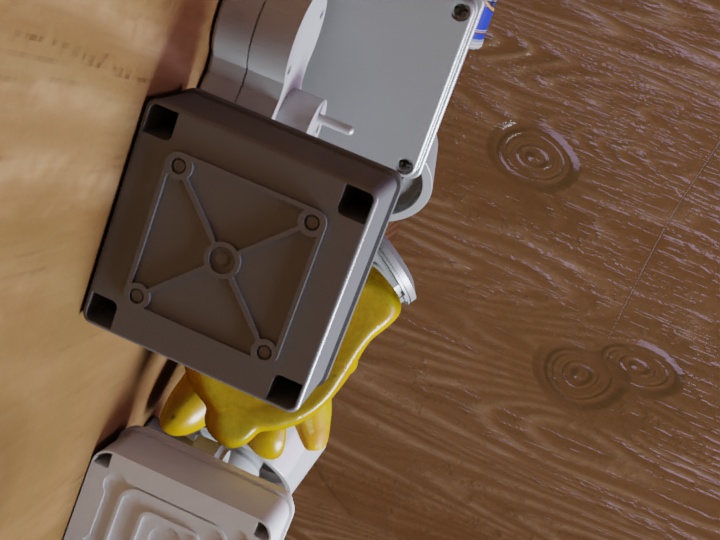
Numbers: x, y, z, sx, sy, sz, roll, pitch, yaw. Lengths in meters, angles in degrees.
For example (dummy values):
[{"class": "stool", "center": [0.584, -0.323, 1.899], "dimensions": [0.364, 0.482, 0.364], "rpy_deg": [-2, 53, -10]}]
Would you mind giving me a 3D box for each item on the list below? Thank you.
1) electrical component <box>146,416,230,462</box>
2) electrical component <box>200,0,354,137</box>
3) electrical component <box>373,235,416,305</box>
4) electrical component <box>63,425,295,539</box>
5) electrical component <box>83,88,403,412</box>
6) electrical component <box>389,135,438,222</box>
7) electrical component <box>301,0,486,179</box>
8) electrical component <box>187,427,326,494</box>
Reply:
[{"class": "electrical component", "center": [-0.119, 0.127, 0.707], "dimensions": [0.045, 0.055, 0.045], "rpy_deg": [22, 90, -86]}, {"class": "electrical component", "center": [-0.040, -0.073, 0.530], "dimensions": [0.052, 0.074, 0.138], "rpy_deg": [-60, 172, -62]}, {"class": "electrical component", "center": [0.000, 0.000, 0.768], "dimensions": [0.051, 0.080, 0.080], "rpy_deg": [-35, 172, -6]}, {"class": "electrical component", "center": [-0.103, 0.147, 0.621], "dimensions": [0.057, 0.113, 0.078], "rpy_deg": [-36, 148, -77]}, {"class": "electrical component", "center": [-0.052, -0.010, 0.476], "dimensions": [0.056, 0.109, 0.108], "rpy_deg": [-46, 158, -72]}, {"class": "electrical component", "center": [0.013, -0.099, 0.890], "dimensions": [0.108, 0.108, 0.060], "rpy_deg": [107, 1, -52]}, {"class": "electrical component", "center": [0.001, -0.120, 0.573], "dimensions": [0.056, 0.109, 0.108], "rpy_deg": [-66, 177, -58]}, {"class": "electrical component", "center": [-0.088, 0.135, 0.832], "dimensions": [0.060, 0.108, 0.108], "rpy_deg": [-59, 172, -29]}]
